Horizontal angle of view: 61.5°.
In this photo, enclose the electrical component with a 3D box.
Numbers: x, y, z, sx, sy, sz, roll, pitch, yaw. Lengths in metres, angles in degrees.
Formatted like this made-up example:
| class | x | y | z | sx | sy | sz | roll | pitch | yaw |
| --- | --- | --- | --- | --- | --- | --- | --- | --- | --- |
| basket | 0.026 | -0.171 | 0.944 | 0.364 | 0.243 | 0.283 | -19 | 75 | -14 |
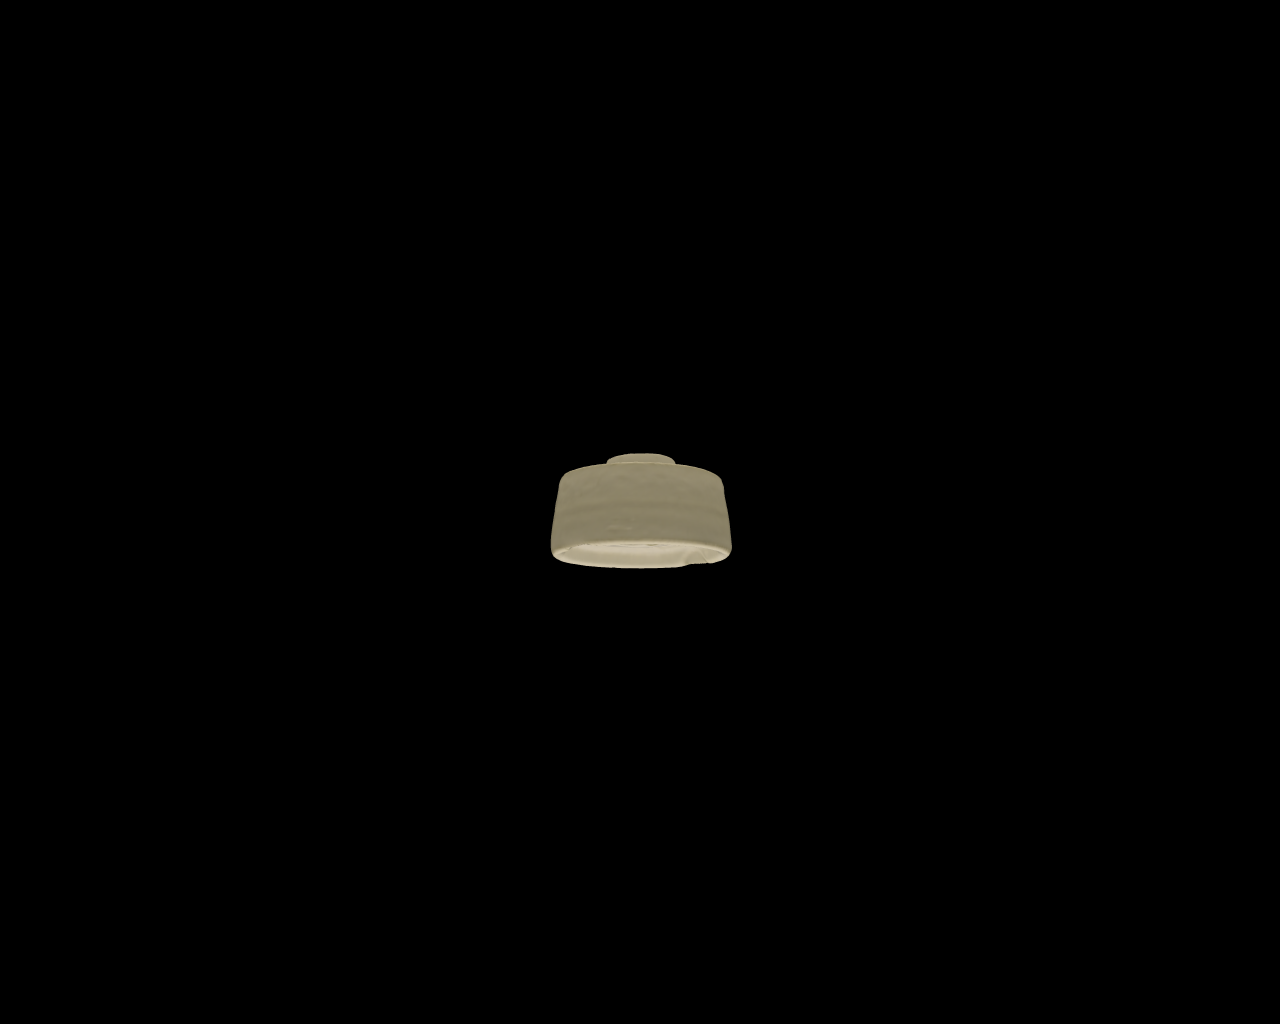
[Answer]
| class | x | y | z | sx | sy | sz | roll | pitch | yaw |
| --- | --- | --- | --- | --- | --- | --- | --- | --- | --- |
| electrical component | 0.001 | -0.003 | 0.650 | 0.108 | 0.060 | 0.108 | 0 | -11 | 0 |
